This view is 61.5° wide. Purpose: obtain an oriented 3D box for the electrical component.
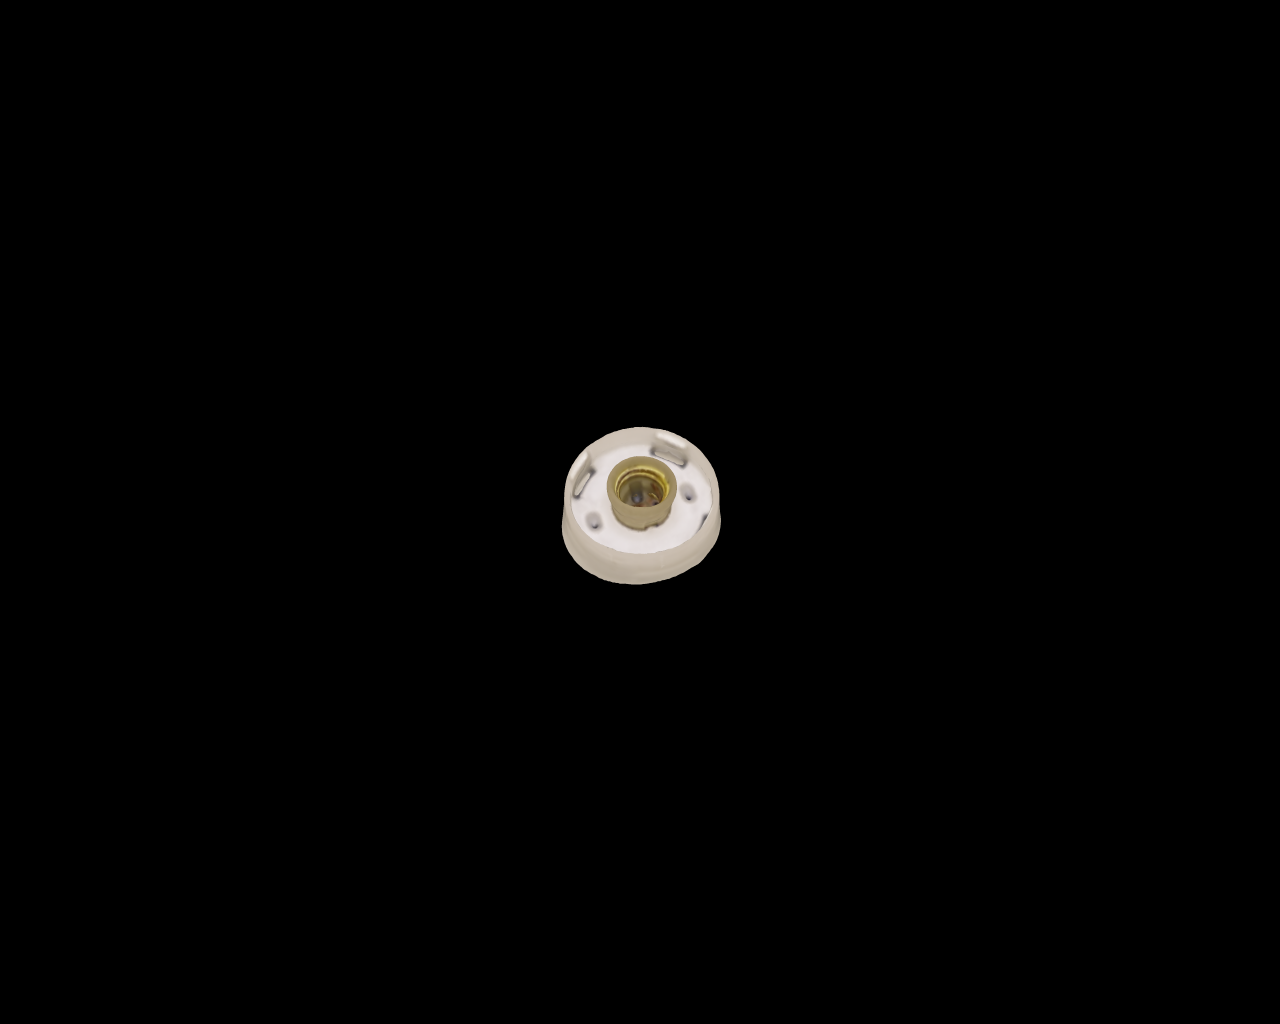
[{"bbox_3d":[0.001,-0.003,0.650,0.099,0.099,0.064,0,-29,0],"label":"electrical component"}]
